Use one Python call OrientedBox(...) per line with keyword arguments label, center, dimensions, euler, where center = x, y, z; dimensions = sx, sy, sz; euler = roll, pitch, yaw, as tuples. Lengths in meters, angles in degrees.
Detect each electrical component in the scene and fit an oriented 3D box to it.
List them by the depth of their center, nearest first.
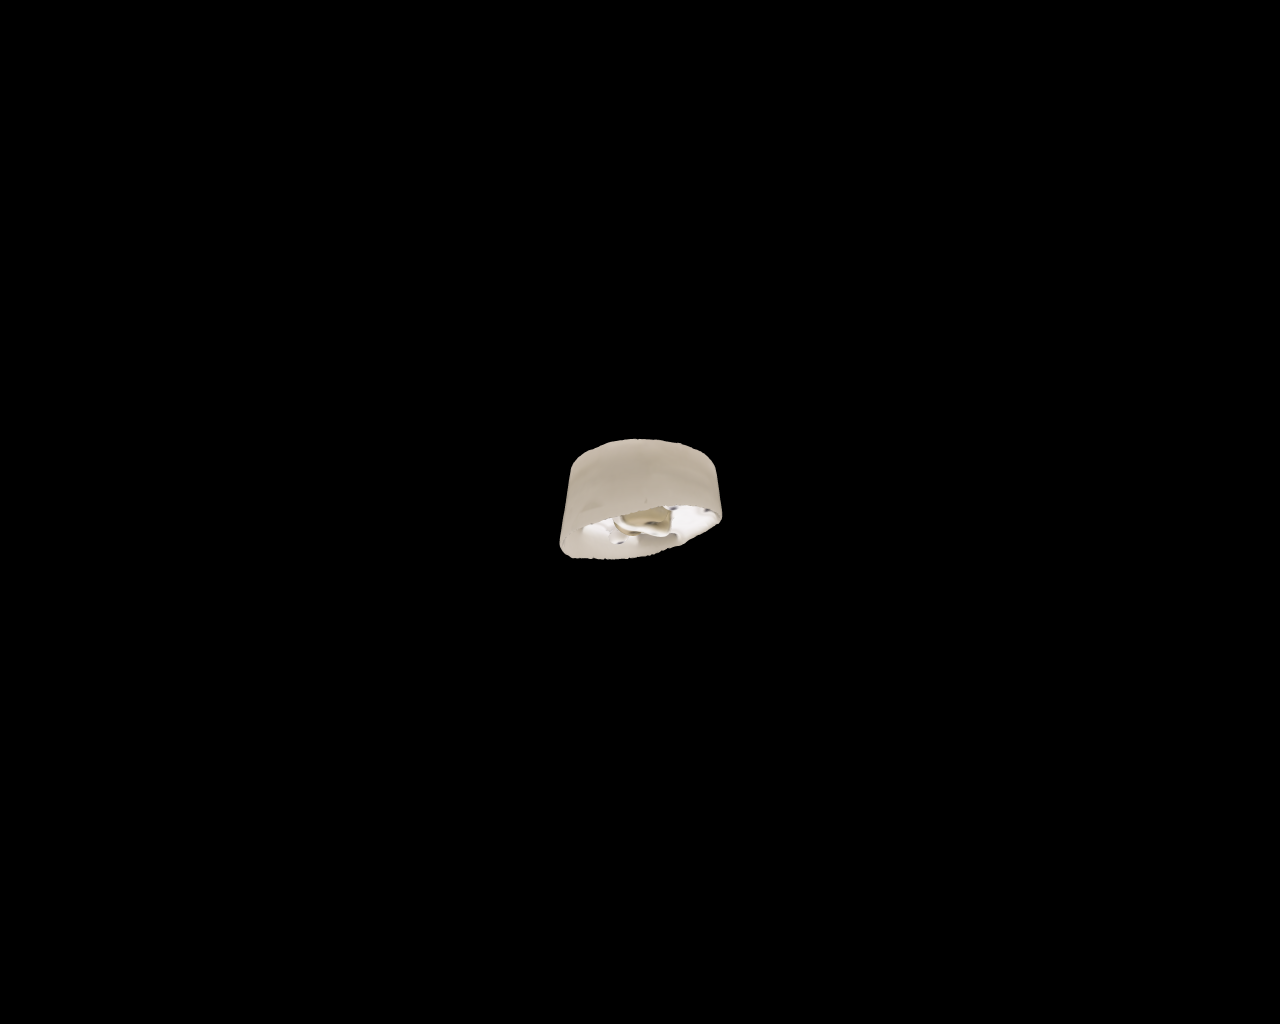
OrientedBox(label="electrical component", center=(0.001, -0.003, 0.650), dimensions=(0.099, 0.064, 0.099), euler=(0, -25, 0))
